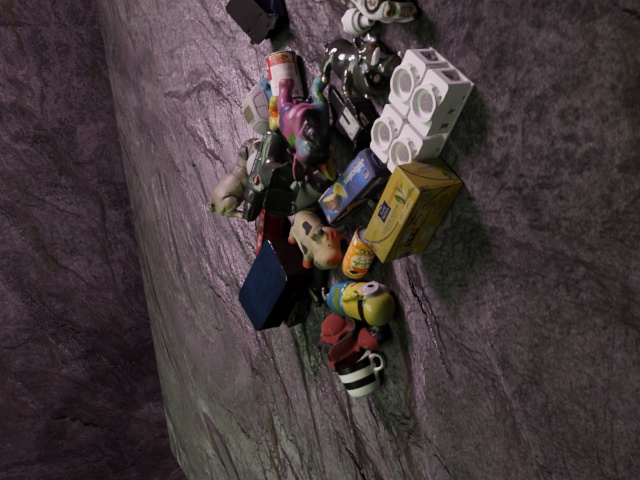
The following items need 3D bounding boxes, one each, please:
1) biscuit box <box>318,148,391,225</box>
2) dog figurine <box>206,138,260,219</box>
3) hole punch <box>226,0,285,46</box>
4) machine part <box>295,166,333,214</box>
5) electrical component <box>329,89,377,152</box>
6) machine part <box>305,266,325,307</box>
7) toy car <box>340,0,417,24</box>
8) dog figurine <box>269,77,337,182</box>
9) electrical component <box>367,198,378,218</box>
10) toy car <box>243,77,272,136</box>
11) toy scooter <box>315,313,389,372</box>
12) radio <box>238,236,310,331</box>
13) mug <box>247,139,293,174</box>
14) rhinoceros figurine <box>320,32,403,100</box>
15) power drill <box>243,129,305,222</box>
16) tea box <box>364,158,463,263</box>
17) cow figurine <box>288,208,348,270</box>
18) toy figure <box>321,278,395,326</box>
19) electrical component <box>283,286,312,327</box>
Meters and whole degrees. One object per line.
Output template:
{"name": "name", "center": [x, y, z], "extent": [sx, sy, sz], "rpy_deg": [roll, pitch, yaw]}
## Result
{"name": "biscuit box", "center": [0.070, -0.102, 1.033], "extent": [0.059, 0.063, 0.202], "rpy_deg": [66, 149, 15]}
{"name": "dog figurine", "center": [-0.217, -0.165, 1.395], "extent": [0.121, 0.172, 0.190], "rpy_deg": [34, 138, 35]}
{"name": "hole punch", "center": [-0.132, -0.515, 1.200], "extent": [0.115, 0.092, 0.142], "rpy_deg": [50, 151, -14]}
{"name": "machine part", "center": [-0.034, -0.113, 1.191], "extent": [0.243, 0.079, 0.079], "rpy_deg": [-26, 80, 58]}
{"name": "electrical component", "center": [0.064, -0.230, 1.005], "extent": [0.119, 0.048, 0.074], "rpy_deg": [59, 145, 28]}
{"name": "machine part", "center": [-0.007, 0.088, 1.269], "extent": [0.084, 0.039, 0.138], "rpy_deg": [-125, 34, -47]}
{"name": "toy car", "center": [0.079, -0.401, 0.883], "extent": [0.202, 0.073, 0.056], "rpy_deg": [50, 137, 38]}
{"name": "dog figurine", "center": [-0.032, -0.204, 1.072], "extent": [0.191, 0.108, 0.219], "rpy_deg": [132, 133, -61]}
{"name": "electrical component", "center": [0.117, -0.036, 1.020], "extent": [0.094, 0.021, 0.063], "rpy_deg": [51, 142, 36]}
{"name": "toy car", "center": [-0.127, -0.298, 1.247], "extent": [0.109, 0.103, 0.161], "rpy_deg": [-27, 76, 60]}
{"name": "toy scooter", "center": [0.047, 0.214, 1.124], "extent": [0.184, 0.135, 0.075], "rpy_deg": [7, 134, 57]}
{"name": "radio", "center": [-0.116, 0.112, 1.321], "extent": [0.131, 0.073, 0.229], "rpy_deg": [56, 136, 30]}
{"name": "mug", "center": [-0.118, -0.194, 1.301], "extent": [0.107, 0.081, 0.109], "rpy_deg": [-4, 105, 48]}
{"name": "rhinoceros figurine", "center": [0.074, -0.305, 0.942], "extent": [0.191, 0.073, 0.112], "rpy_deg": [39, 123, 49]}
{"name": "power drill", "center": [-0.107, -0.117, 1.175], "extent": [0.207, 0.086, 0.231], "rpy_deg": [-126, 52, -65]}
{"name": "tea box", "center": [0.150, -0.047, 0.887], "extent": [0.068, 0.098, 0.169], "rpy_deg": [56, 143, 31]}
{"name": "cow figurine", "center": [-0.002, -0.004, 1.163], "extent": [0.195, 0.085, 0.127], "rpy_deg": [-123, 34, -51]}
{"name": "toy figure", "center": [0.079, 0.125, 1.096], "extent": [0.180, 0.082, 0.089], "rpy_deg": [-6, 116, 53]}
{"name": "electrical component", "center": [-0.077, 0.157, 1.395], "extent": [0.115, 0.058, 0.134], "rpy_deg": [56, 144, 35]}
